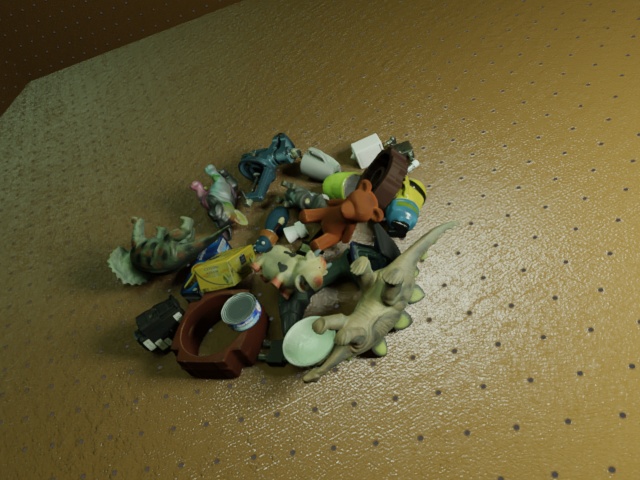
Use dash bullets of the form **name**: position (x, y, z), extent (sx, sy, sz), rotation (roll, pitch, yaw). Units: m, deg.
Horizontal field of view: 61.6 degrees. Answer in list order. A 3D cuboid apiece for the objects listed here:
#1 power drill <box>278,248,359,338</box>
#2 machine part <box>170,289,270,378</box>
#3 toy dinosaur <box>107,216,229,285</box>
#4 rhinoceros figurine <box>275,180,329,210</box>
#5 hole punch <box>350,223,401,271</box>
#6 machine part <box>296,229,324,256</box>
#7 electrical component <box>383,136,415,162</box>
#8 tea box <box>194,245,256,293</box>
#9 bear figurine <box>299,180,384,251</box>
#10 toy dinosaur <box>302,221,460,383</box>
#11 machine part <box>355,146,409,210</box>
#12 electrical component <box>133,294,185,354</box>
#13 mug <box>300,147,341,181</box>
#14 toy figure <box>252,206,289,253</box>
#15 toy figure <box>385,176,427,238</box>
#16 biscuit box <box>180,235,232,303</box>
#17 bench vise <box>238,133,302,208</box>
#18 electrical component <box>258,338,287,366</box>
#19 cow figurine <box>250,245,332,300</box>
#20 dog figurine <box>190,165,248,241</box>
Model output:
- **power drill**: position (-0.001, 0.114, 1.258), extent (0.207, 0.085, 0.232), rotation (-27, 38, 13)
- **machine part**: position (-0.231, 0.219, 1.262), extent (0.201, 0.087, 0.201), rotation (-5, 45, 23)
- **toy dinosaur**: position (-0.437, 0.038, 1.487), extent (0.405, 0.131, 0.192), rotation (-2, 70, 34)
- **rhinoceros figurine**: position (-0.048, -0.109, 1.483), extent (0.190, 0.112, 0.073), rotation (27, 96, 58)
- **hole punch**: position (0.133, 0.043, 1.225), extent (0.092, 0.115, 0.142), rotation (-35, 35, 18)
- **machine part**: position (-0.003, -0.004, 1.400), extent (0.084, 0.039, 0.139), rotation (9, 55, 44)
- **electrical component**: position (0.223, -0.252, 1.518), extent (0.078, 0.045, 0.102), rotation (-16, 43, 15)
- **tea box**: position (-0.235, 0.070, 1.365), extent (0.098, 0.068, 0.169), rotation (-13, 10, 14)
- **bear figurine**: position (0.053, -0.056, 1.289), extent (0.132, 0.120, 0.196), rotation (-16, -8, -29)
- **toy dinosaur**: position (0.131, 0.112, 1.084), extent (0.471, 0.198, 0.105), rotation (-48, 54, -7)
- **machine part**: position (0.154, -0.149, 1.357), extent (0.179, 0.056, 0.179), rotation (-53, 18, 25)
- **electrical component**: position (-0.387, 0.215, 1.326), extent (0.134, 0.114, 0.058), rotation (-33, 40, -9)
- **mug**: position (0.007, -0.220, 1.563), extent (0.107, 0.109, 0.081), rotation (26, 57, 27)
- **toy figure**: position (-0.133, -0.023, 1.470), extent (0.058, 0.064, 0.154), rotation (26, 62, 0)
- **toy figure**: position (0.211, -0.078, 1.323), extent (0.082, 0.089, 0.180), rotation (-35, 27, 42)
- **biscuit box**: position (-0.306, 0.080, 1.458), extent (0.063, 0.059, 0.203), rotation (-6, 46, 25)
- **bench vise**: position (-0.162, -0.201, 1.616), extent (0.224, 0.128, 0.240), rotation (4, 60, 25)
- **electrical component**: position (-0.092, 0.250, 1.204), extent (0.094, 0.021, 0.063), rotation (-3, 47, 26)
- **cow figurine**: position (-0.060, 0.066, 1.225), extent (0.127, 0.085, 0.195), rotation (-49, 39, -12)
- **dog figurine**: position (-0.282, -0.103, 1.600), extent (0.108, 0.191, 0.219), rotation (-39, 70, 14)
